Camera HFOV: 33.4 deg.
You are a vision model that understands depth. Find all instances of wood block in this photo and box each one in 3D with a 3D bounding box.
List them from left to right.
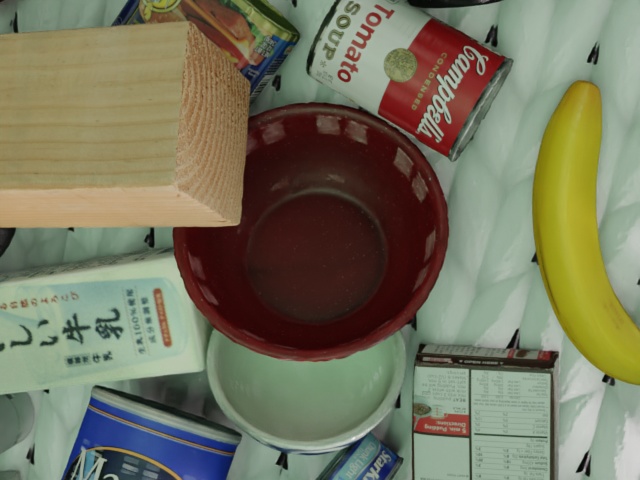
[{"bbox_3d":[-0.153,-0.059,0.600,0.206,0.090,0.090,0,77,17],"label":"wood block"}]

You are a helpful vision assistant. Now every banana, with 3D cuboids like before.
[{"bbox_3d":[0.162,0.008,0.632,0.069,0.037,0.198,-23,98,-4],"label":"banana"}]

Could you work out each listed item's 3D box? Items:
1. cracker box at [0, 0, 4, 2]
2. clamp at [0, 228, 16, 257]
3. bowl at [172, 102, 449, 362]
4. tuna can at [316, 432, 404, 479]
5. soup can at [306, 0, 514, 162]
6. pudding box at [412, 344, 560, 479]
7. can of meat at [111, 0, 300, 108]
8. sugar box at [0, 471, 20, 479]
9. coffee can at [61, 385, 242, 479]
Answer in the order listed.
[{"bbox_3d":[-0.282,-0.232,0.667,0.164,0.072,0.214,-27,88,12],"label":"cracker box"},{"bbox_3d":[-0.223,-0.050,0.691,0.165,0.036,0.210,1,76,13],"label":"clamp"},{"bbox_3d":[-0.004,0.001,0.643,0.162,0.055,0.162,-2,70,4],"label":"bowl"},{"bbox_3d":[0.013,0.161,0.678,0.034,0.086,0.086,40,109,6],"label":"tuna can"},{"bbox_3d":[0.051,-0.100,0.620,0.102,0.068,0.068,32,108,8],"label":"soup can"},{"bbox_3d":[0.104,0.125,0.670,0.090,0.039,0.113,1,104,15],"label":"pudding box"},{"bbox_3d":[-0.074,-0.123,0.657,0.102,0.057,0.084,40,107,4],"label":"can of meat"},{"bbox_3d":[-0.234,0.266,0.766,0.048,0.093,0.176,-6,100,15],"label":"sugar box"},{"bbox_3d":[-0.120,0.176,0.684,0.103,0.102,0.140,17,81,11],"label":"coffee can"}]
